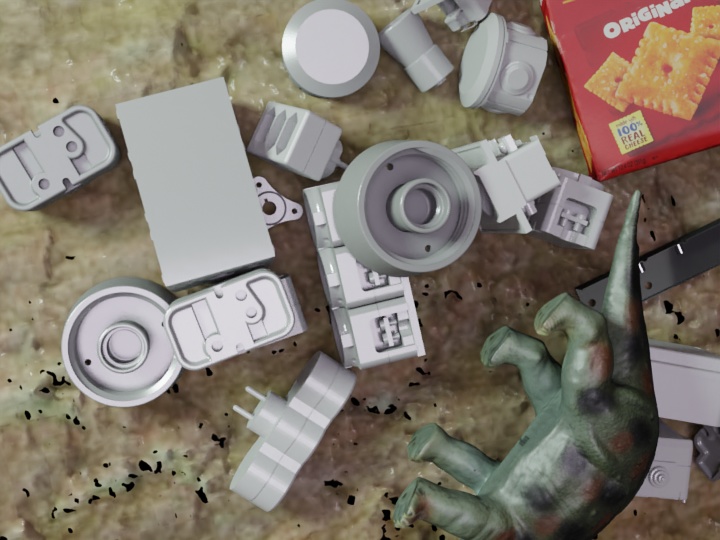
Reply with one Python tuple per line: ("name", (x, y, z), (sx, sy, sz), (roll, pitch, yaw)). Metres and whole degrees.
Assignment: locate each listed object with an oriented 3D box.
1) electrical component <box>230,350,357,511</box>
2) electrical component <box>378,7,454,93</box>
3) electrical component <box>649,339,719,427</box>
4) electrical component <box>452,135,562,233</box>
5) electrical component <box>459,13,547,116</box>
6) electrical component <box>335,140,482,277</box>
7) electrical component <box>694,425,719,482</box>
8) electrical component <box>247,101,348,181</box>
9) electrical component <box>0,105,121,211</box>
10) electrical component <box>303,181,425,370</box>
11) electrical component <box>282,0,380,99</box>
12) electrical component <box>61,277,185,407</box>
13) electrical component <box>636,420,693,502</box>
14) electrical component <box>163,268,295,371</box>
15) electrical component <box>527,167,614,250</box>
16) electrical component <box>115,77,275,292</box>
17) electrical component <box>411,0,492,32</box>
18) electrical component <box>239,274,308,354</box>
("electrical component", (-0.070, 0.126, 0.905), (0.074, 0.052, 0.138), (34, 88, -8))
("electrical component", (0.048, -0.184, 0.912), (0.044, 0.044, 0.065), (-41, 102, -4))
("electrical component", (0.258, 0.093, 0.937), (0.113, 0.078, 0.057), (10, 94, -8))
("electrical component", (0.113, -0.072, 0.886), (0.063, 0.121, 0.078), (-29, 97, -8))
("electrical component", (0.118, -0.171, 0.903), (0.051, 0.080, 0.080), (13, 91, -14))
("electrical component", (0.040, -0.047, 0.817), (0.108, 0.060, 0.108), (0, 91, -16))
("electrical component", (0.342, 0.151, 0.958), (0.057, 0.078, 0.058), (-19, 58, -25))
("electrical component", (-0.041, -0.100, 0.895), (0.077, 0.066, 0.047), (25, 89, -38))
("electrical component", (-0.244, -0.089, 0.865), (0.095, 0.059, 0.053), (-30, 97, -6))
("electrical component", (0.000, 0.000, 0.889), (0.062, 0.089, 0.150), (-13, 95, -7))
("electrical component", (-0.026, -0.182, 0.896), (0.080, 0.051, 0.080), (0, 93, -8))
("electrical component", (-0.192, 0.061, 0.880), (0.108, 0.060, 0.108), (0, 93, -8))
("electrical component", (0.244, 0.161, 0.929), (0.062, 0.096, 0.061), (6, 92, -8))
("electrical component", (-0.102, 0.037, 0.840), (0.095, 0.059, 0.053), (-21, 96, -5))
("electrical component", (0.172, -0.052, 0.911), (0.050, 0.089, 0.055), (20, 90, -9))
("electrical component", (-0.132, -0.066, 0.868), (0.089, 0.061, 0.150), (-16, 85, -7))
("electrical component", (0.080, -0.238, 0.900), (0.064, 0.042, 0.081), (45, 53, -28))
("electrical component", (-0.096, 0.036, 0.897), (0.089, 0.050, 0.055), (-19, 95, -6))
